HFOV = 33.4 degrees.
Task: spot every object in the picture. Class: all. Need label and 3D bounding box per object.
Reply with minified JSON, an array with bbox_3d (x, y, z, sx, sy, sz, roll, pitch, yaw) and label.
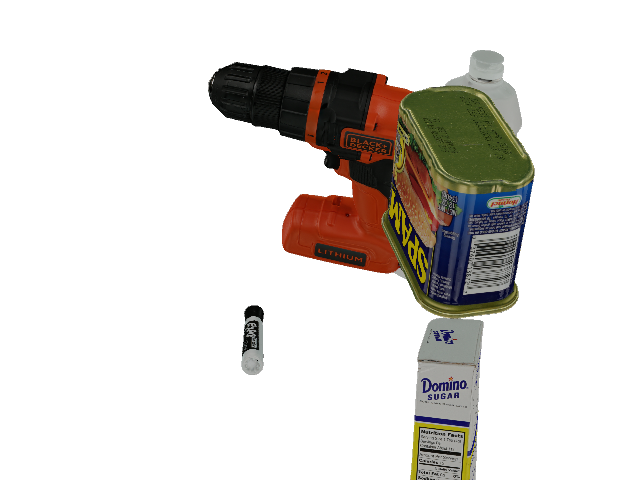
[{"bbox_3d":[0.133,-0.066,1.031,0.103,0.251,0.068,22,39,22],"label":"bleach bottle"},{"bbox_3d":[0.009,-0.053,0.795,0.184,0.057,0.188,13,-31,6],"label":"power drill"},{"bbox_3d":[-0.061,0.088,0.970,0.020,0.020,0.121,0,19,-3],"label":"marker"},{"bbox_3d":[0.072,-0.023,0.572,0.057,0.084,0.102,-6,38,-12],"label":"can of meat"},{"bbox_3d":[0.087,0.151,0.751,0.048,0.176,0.093,2,14,11],"label":"sugar box"}]
